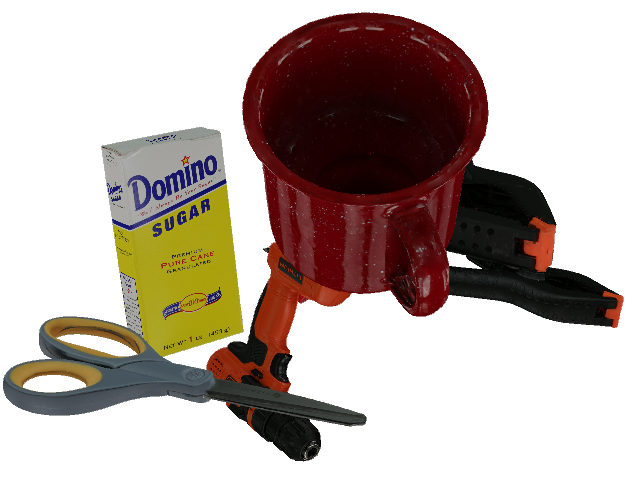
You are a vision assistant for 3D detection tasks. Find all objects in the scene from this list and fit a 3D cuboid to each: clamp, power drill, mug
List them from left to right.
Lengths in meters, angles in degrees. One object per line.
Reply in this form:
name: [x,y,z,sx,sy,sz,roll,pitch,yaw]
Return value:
power drill: [-0.034,0.110,1.100,0.057,0.188,0.185,14,15,-44]
mug: [0.022,-0.021,0.429,0.093,0.117,0.081,-21,-30,-11]
clamp: [0.072,-0.031,0.713,0.164,0.036,0.210,-13,28,-22]
clamp: [0.185,0.036,0.959,0.171,0.039,0.120,16,28,15]

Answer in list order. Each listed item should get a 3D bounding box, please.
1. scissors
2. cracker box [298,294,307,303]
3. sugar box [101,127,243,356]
scissors: [-0.085,0.084,0.574,0.202,0.016,0.096,17,29,28]
cracker box: [0.055,-0.035,1.257,0.214,0.072,0.163,-48,-11,35]
sugar box: [-0.120,0.001,0.882,0.093,0.176,0.048,-16,21,-31]
